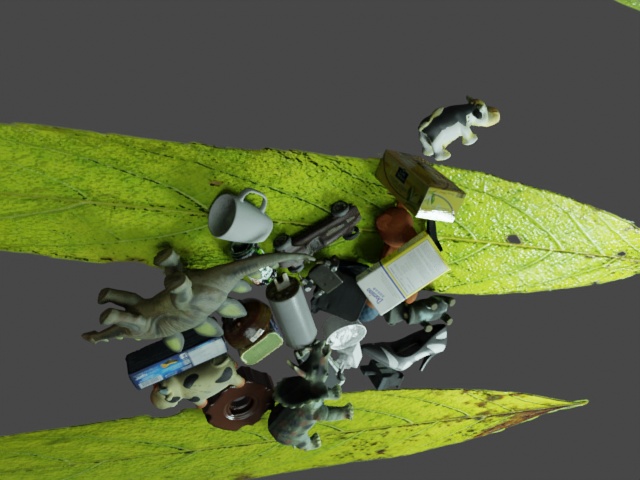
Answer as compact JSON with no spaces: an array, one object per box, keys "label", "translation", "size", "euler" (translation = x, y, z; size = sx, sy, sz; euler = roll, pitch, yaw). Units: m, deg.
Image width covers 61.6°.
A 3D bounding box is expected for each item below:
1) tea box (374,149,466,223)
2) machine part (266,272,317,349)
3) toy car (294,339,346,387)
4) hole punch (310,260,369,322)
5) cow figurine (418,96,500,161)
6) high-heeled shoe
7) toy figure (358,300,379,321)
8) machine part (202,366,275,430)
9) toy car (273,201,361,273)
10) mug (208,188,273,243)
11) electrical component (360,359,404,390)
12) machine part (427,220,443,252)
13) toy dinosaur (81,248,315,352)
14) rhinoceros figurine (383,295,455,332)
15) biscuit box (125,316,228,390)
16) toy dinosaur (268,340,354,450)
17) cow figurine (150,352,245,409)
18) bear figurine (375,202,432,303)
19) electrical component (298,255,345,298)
[{"label":"tea box","translation":[0.192,-0.107,1.049],"size":[0.098,0.170,0.068],"euler":[7,120,-28]},{"label":"machine part","translation":[-0.061,0.160,1.177],"size":[0.079,0.079,0.242],"euler":[-24,132,-9]},{"label":"toy car","translation":[0.002,0.310,1.333],"size":[0.073,0.056,0.201],"euler":[-29,130,4]},{"label":"hole punch","translation":[0.049,0.103,1.199],"size":[0.116,0.092,0.142],"euler":[21,119,-2]},{"label":"cow figurine","translation":[0.275,-0.238,1.068],"size":[0.167,0.068,0.098],"euler":[-32,125,-4]},{"label":"high-heeled shoe","translation":[0.227,0.262,1.404],"size":[0.248,0.086,0.145],"euler":[21,96,-30]},{"label":"toy figure","translation":[0.121,0.140,1.237],"size":[0.064,0.058,0.154],"euler":[-25,158,-27]},{"label":"machine part","translation":[-0.193,0.382,1.287],"size":[0.179,0.056,0.179],"euler":[-13,128,-17]},{"label":"toy car","translation":[-0.002,-0.003,1.108],"size":[0.202,0.053,0.089],"euler":[-29,128,-4]},{"label":"mug","translation":[-0.137,-0.044,0.999],"size":[0.107,0.081,0.109],"euler":[20,105,-48]},{"label":"electrical component","translation":[0.157,0.358,1.431],"size":[0.119,0.075,0.047],"euler":[1,121,-32]},{"label":"machine part","translation":[0.254,-0.013,1.218],"size":[0.039,0.084,0.138],"euler":[-7,120,7]},{"label":"toy dinosaur","translation":[-0.243,0.106,1.016],"size":[0.472,0.105,0.198],"euler":[-25,140,11]},{"label":"rhinoceros figurine","translation":[0.243,0.170,1.320],"size":[0.190,0.112,0.073],"euler":[-5,109,-32]},{"label":"biscuit box","translation":[-0.300,0.237,1.125],"size":[0.203,0.063,0.059],"euler":[-22,131,-10]},{"label":"toy dinosaur","translation":[-0.056,0.416,1.280],"size":[0.192,0.131,0.404],"euler":[13,127,-23]},{"label":"cow figurine","translation":[-0.278,0.309,1.174],"size":[0.195,0.086,0.127],"euler":[-26,137,-4]},{"label":"bear figurine","translation":[0.184,0.018,1.171],"size":[0.120,0.132,0.195],"euler":[-35,142,-37]},{"label":"electrical component","translation":[0.005,0.076,1.124],"size":[0.102,0.045,0.078],"euler":[-32,102,26]}]
